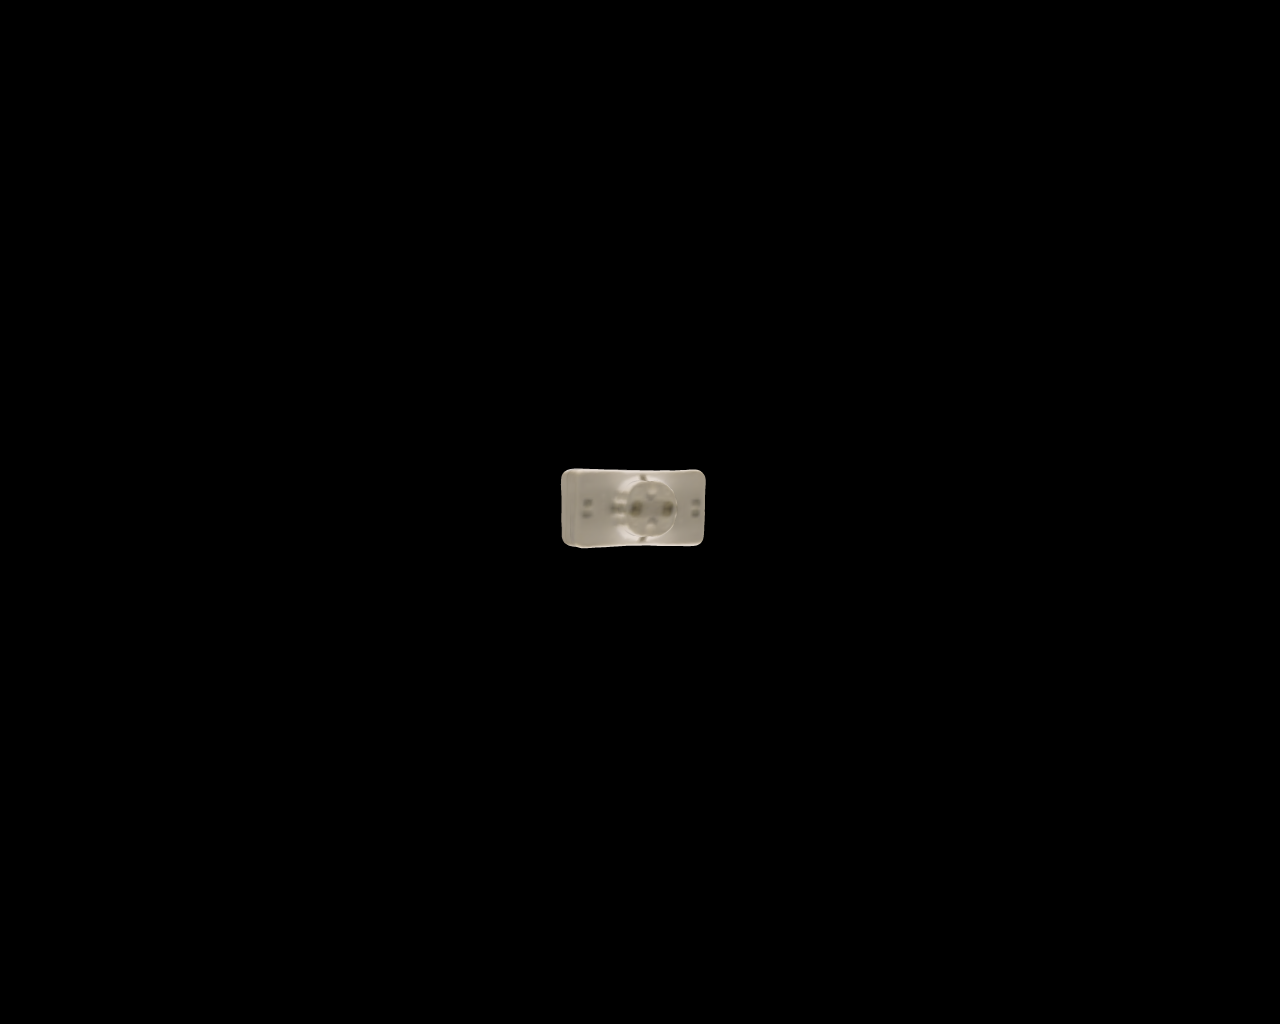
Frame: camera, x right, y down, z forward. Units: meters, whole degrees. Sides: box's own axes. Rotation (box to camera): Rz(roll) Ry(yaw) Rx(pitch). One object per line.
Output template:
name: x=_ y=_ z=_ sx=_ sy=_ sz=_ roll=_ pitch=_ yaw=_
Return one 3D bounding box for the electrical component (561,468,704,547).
electrical component: x=0.001 y=-0.003 z=0.650 sx=0.083 sy=0.047 sz=0.075 roll=0 pitch=0 yaw=-17
